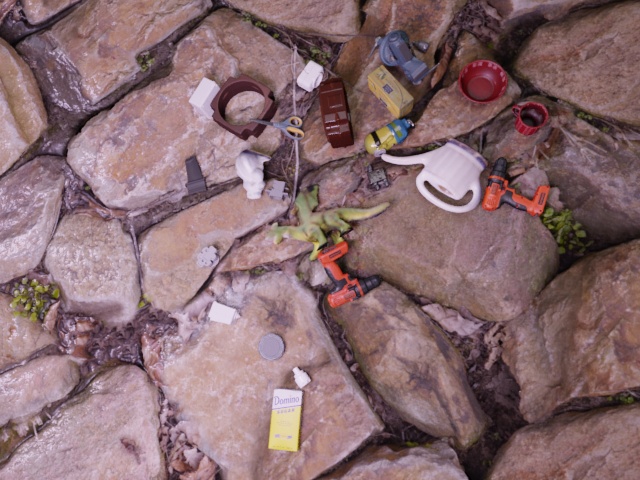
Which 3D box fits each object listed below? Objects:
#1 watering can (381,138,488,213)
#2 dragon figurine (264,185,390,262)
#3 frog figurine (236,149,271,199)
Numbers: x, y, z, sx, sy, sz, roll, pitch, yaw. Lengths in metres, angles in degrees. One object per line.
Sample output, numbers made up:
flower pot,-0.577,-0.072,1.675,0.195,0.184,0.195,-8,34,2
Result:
watering can,0.392,-0.242,1.689,0.350,0.103,0.225,39,84,14
dragon figurine,0.005,-0.086,1.712,0.411,0.120,0.246,-33,68,-2
frog figurine,-0.239,-0.225,1.767,0.138,0.122,0.159,18,90,44
